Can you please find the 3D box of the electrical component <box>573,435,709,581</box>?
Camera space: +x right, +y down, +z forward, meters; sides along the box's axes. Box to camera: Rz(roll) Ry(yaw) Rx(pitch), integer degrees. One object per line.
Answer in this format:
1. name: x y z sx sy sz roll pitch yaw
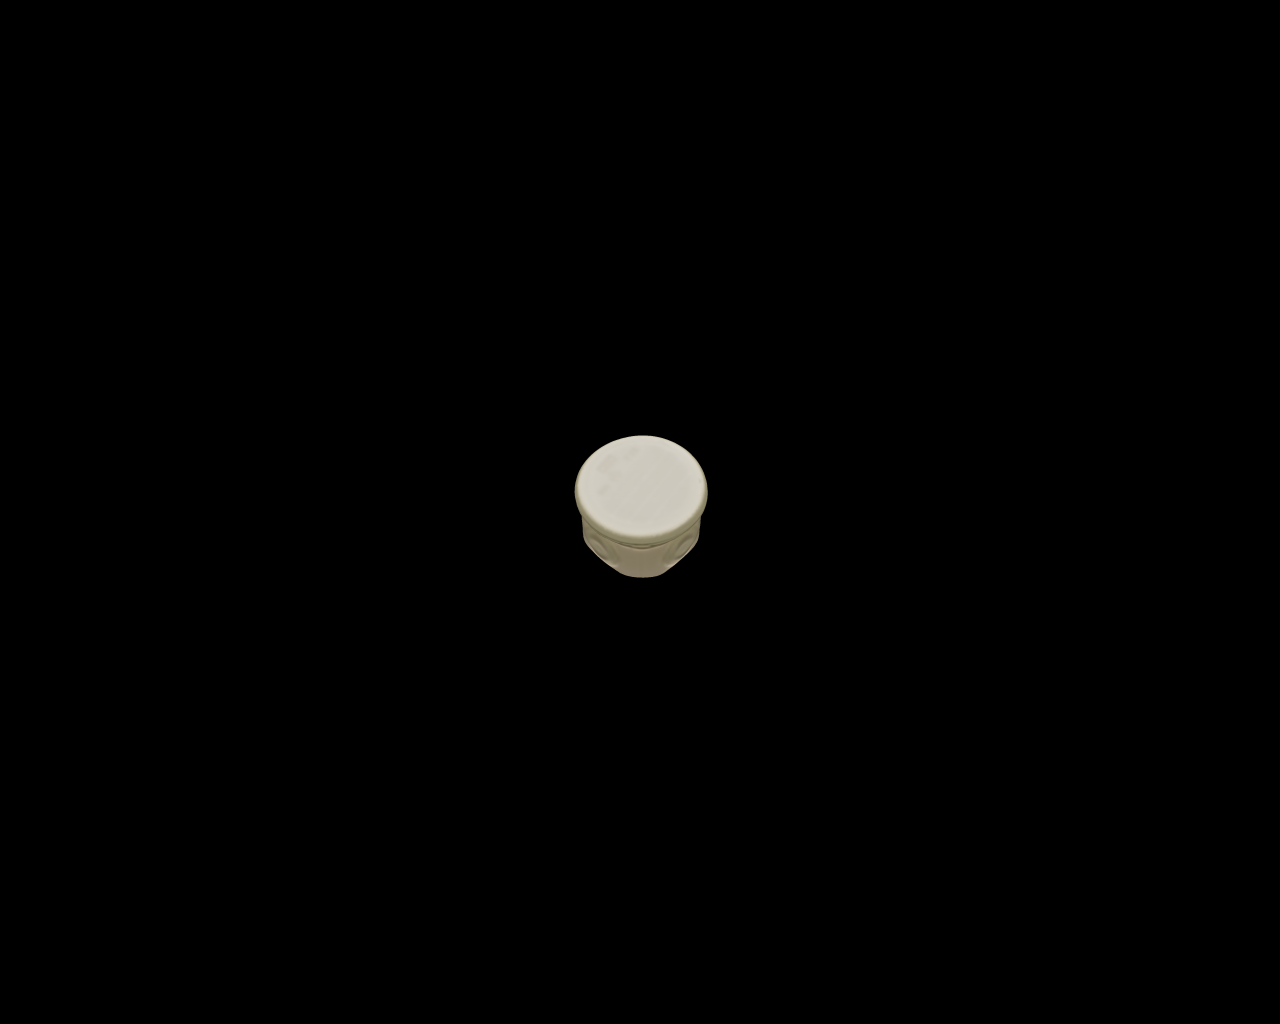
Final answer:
1. electrical component: 0.001 -0.003 0.650 0.080 0.080 0.050 0 -36 0
